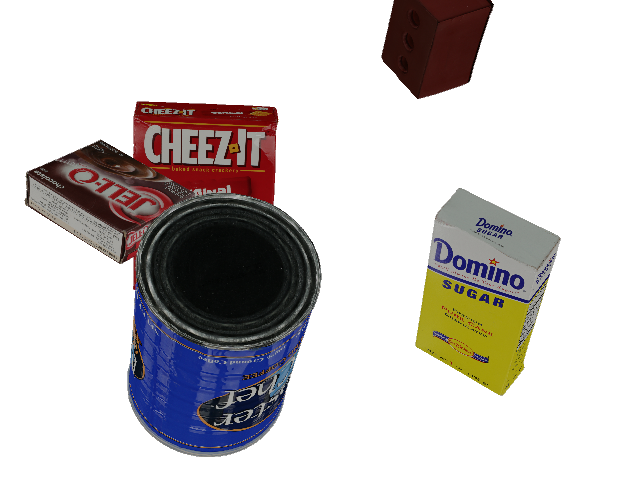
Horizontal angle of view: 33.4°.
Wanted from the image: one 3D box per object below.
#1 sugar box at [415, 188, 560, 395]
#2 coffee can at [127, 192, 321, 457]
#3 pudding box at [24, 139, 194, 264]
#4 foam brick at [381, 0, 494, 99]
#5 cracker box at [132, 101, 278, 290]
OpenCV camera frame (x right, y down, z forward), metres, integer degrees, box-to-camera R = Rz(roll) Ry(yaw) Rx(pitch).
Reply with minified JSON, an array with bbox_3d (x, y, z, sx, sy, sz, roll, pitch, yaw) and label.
[{"bbox_3d":[0.133,0.046,0.880,0.093,0.048,0.176,28,-34,22],"label":"sugar box"},{"bbox_3d":[-0.061,0.054,0.637,0.102,0.103,0.140,0,-35,-12],"label":"coffee can"},{"bbox_3d":[-0.177,-0.034,0.897,0.114,0.039,0.089,27,35,22],"label":"pudding box"},{"bbox_3d":[0.085,-0.154,0.788,0.051,0.053,0.078,-23,-32,-24],"label":"foam brick"},{"bbox_3d":[-0.136,-0.048,1.245,0.164,0.214,0.072,1,22,-7],"label":"cracker box"}]
